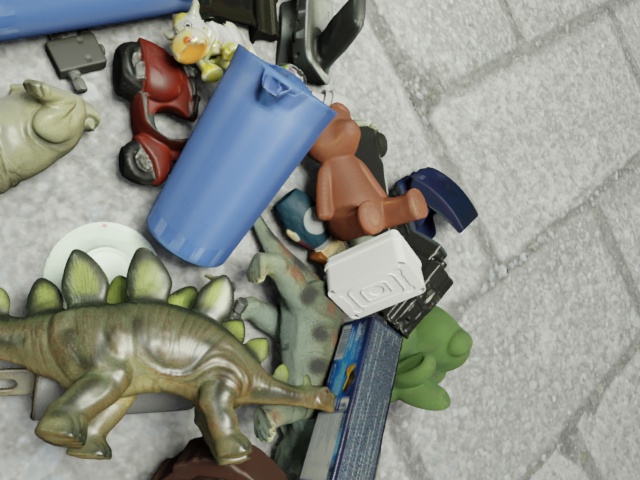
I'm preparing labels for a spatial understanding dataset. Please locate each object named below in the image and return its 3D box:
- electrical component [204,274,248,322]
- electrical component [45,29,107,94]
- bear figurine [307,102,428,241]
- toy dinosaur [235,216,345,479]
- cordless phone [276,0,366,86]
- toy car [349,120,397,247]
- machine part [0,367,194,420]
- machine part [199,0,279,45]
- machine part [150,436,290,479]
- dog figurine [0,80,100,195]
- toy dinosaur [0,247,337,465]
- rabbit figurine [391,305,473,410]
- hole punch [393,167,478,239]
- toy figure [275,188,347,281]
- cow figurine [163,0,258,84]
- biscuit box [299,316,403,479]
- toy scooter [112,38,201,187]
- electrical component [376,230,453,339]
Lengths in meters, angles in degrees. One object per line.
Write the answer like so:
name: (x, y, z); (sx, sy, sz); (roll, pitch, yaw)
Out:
electrical component: (-0.130, 0.091, 0.656); (0.078, 0.102, 0.045); (30, 27, 12)
electrical component: (-0.293, -0.224, 0.652); (0.063, 0.021, 0.094); (-25, 88, -30)
bear figurine: (0.043, -0.101, 0.719); (0.120, 0.132, 0.195); (-13, 90, -35)
toy dinosaur: (-0.021, 0.137, 0.705); (0.192, 0.131, 0.404); (13, 72, -40)
cordless phone: (0.012, -0.312, 0.743); (0.089, 0.184, 0.146); (7, 80, -23)
toy car: (0.067, -0.084, 0.815); (0.073, 0.056, 0.201); (-5, 84, -22)
machine part: (-0.228, 0.158, 0.605); (0.243, 0.079, 0.079); (6, 80, -29)
machine part: (-0.120, -0.326, 0.756); (0.139, 0.039, 0.084); (2, 89, -30)
machine part: (-0.113, 0.304, 0.608); (0.179, 0.056, 0.179); (3, 108, 8)
dog figurine: (-0.337, -0.075, 0.579); (0.172, 0.121, 0.190); (6, 94, -25)
toy dinosaur: (-0.201, 0.111, 0.534); (0.471, 0.105, 0.198); (13, 55, -16)
rabbit figurine: (0.130, 0.184, 0.771); (0.170, 0.159, 0.121); (-33, 109, -13)
hole punch: (0.179, -0.057, 0.829); (0.142, 0.092, 0.115); (-29, 100, -56)
toy figure: (-0.003, -0.001, 0.764); (0.064, 0.058, 0.154); (-39, 105, -1)
cow figurine: (-0.140, -0.253, 0.676); (0.098, 0.068, 0.167); (59, 17, 6)
biscuit box: (0.041, 0.190, 0.627); (0.062, 0.059, 0.203); (38, 53, -25)
toy scooter: (-0.185, -0.158, 0.676); (0.135, 0.075, 0.183); (-3, 87, -31)
electrical component: (0.117, 0.053, 0.762); (0.134, 0.115, 0.058); (-51, 136, -6)
